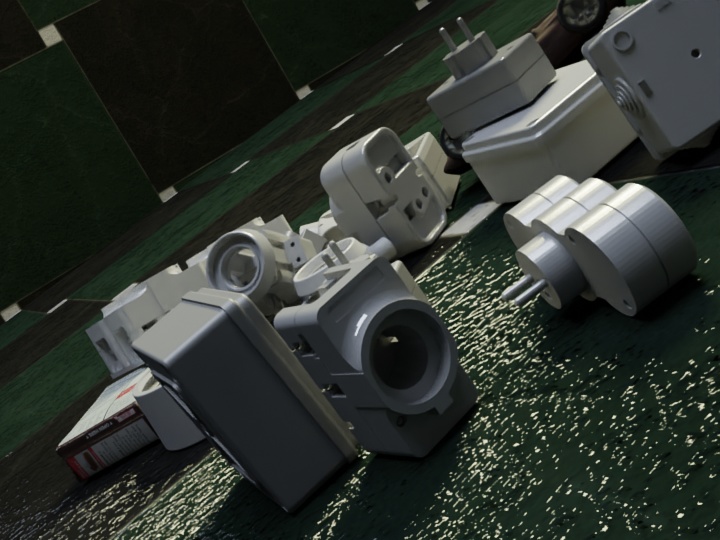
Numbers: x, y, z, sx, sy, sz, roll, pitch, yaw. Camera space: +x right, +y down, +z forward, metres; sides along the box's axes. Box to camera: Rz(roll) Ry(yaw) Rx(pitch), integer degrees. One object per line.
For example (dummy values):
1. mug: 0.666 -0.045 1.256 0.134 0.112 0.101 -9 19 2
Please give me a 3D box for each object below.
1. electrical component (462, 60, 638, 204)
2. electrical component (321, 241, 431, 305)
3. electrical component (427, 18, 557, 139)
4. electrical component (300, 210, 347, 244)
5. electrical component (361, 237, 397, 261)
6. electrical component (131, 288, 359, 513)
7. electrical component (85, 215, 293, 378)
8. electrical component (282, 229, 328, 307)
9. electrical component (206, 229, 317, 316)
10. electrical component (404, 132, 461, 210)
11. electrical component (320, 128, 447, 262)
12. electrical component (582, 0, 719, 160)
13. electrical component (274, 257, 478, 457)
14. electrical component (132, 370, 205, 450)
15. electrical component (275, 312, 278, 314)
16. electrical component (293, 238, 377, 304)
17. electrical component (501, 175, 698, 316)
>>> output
1. electrical component: 0.146 -0.102 0.780 0.109 0.056 0.109 -39 14 -18
2. electrical component: 0.001 0.016 0.676 0.047 0.076 0.065 -29 14 24
3. electrical component: 0.087 -0.152 0.801 0.083 0.075 0.047 -21 19 49
4. electrical component: -0.028 -0.026 0.947 0.079 0.043 0.077 -14 17 9
5. electrical component: 0.000 0.000 0.811 0.062 0.043 0.043 -39 14 -21
6. electrical component: -0.065 0.068 0.590 0.056 0.108 0.109 -42 14 -15
7. electrical component: -0.151 0.020 0.991 0.186 0.060 0.105 -33 4 -32
8. electrical component: -0.039 0.006 0.851 0.048 0.066 0.055 -47 20 53
9. electrical component: -0.078 0.000 0.802 0.078 0.058 0.057 -30 -19 21
10. electrical component: 0.042 -0.074 0.928 0.062 0.061 0.096 -30 14 21
11. electrical component: 0.016 -0.057 0.855 0.059 0.095 0.053 -24 17 40
12. electrical component: 0.198 -0.127 0.653 0.100 0.099 0.048 -34 0 3
13. electrical component: 0.010 0.043 0.529 0.050 0.089 0.056 -42 15 -27
14. electrical component: -0.118 0.075 0.798 0.108 0.060 0.108 -33 13 9
15. electrical component: -0.063 0.017 0.907 0.043 0.043 0.081 -36 14 -4
16. electrical component: -0.009 0.015 0.750 0.078 0.057 0.058 -23 18 41
17. electrical component: 0.105 -0.006 0.549 0.074 0.052 0.138 -36 13 -6
